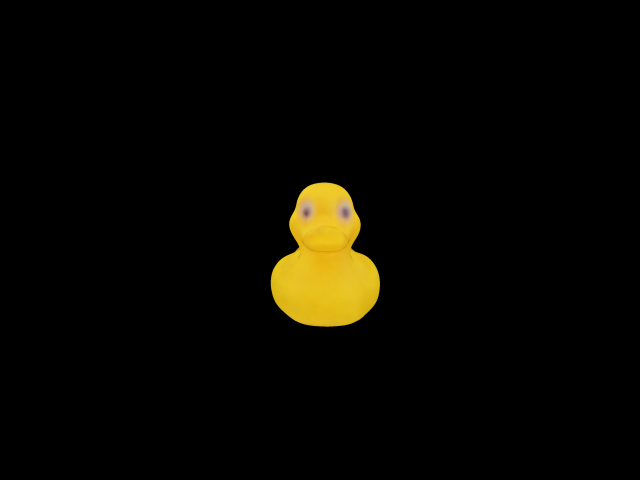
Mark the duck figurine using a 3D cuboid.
[{"bbox_3d":[0.004,0.001,0.400,0.077,0.086,0.104,0,17,0],"label":"duck figurine"}]
